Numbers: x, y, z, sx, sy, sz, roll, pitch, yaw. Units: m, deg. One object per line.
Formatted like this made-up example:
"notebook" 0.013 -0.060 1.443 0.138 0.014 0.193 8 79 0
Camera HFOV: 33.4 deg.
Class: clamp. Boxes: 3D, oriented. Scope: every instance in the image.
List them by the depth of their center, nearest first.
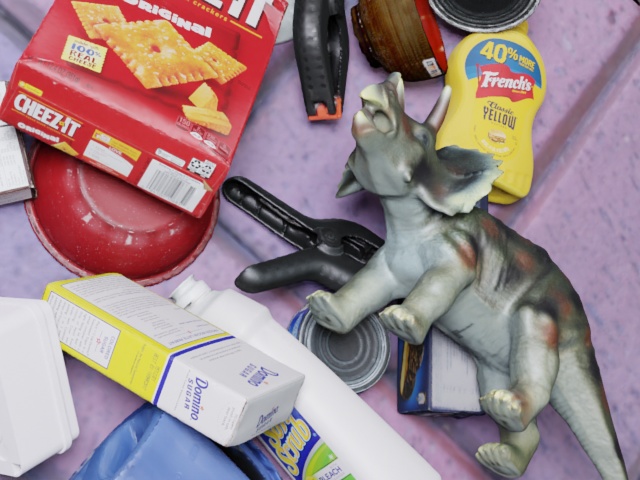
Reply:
"clamp" -0.006 0.001 0.888 0.171 0.039 0.120 9 49 -33
"clamp" -0.003 -0.209 0.905 0.036 0.164 0.210 -2 85 19

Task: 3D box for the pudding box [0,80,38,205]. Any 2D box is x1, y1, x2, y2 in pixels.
"pudding box" -0.277 -0.065 0.796 0.113 0.039 0.090 -13 84 -12

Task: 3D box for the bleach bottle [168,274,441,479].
"bleach bottle" -0.025 0.129 0.840 0.251 0.103 0.068 45 48 1

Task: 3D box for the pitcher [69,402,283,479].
"pitcher" -0.070 0.230 0.781 0.242 0.145 0.149 44 82 -12

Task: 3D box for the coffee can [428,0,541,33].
"coffee can" 0.154 -0.273 0.966 0.102 0.103 0.140 24 53 -16

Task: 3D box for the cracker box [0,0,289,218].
"cracker box" -0.126 -0.142 0.817 0.164 0.072 0.213 27 46 -13

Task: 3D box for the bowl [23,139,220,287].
"bowl" -0.149 -0.045 0.841 0.162 0.055 0.162 5 77 -21

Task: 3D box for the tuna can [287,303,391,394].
"tuna can" 0.015 0.088 0.889 0.086 0.034 0.086 5 77 -21

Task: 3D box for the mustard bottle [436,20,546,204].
"mustard bottle" 0.160 -0.135 0.983 0.096 0.058 0.191 18 72 -13

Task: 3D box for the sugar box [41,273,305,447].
"sugar box" -0.108 0.082 0.765 0.176 0.093 0.048 29 105 21
